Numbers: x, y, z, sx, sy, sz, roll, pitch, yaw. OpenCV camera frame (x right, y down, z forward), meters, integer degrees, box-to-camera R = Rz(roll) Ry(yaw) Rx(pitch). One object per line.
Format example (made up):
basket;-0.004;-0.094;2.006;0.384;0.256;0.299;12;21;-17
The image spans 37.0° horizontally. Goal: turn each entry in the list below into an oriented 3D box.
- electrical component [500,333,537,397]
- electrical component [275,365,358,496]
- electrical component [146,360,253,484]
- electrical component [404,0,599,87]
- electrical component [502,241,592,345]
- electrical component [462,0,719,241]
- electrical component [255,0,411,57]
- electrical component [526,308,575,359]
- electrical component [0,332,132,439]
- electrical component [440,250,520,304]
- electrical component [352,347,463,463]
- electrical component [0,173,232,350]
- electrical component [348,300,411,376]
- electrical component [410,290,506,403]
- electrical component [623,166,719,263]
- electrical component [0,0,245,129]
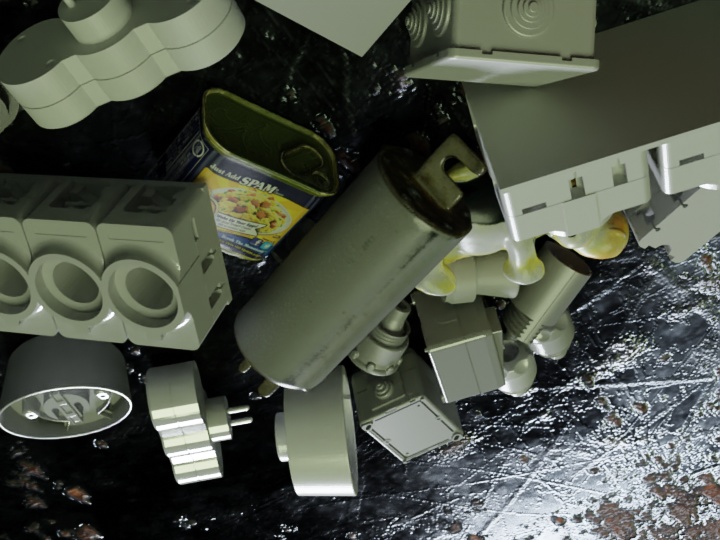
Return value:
electrical component;0.130;0.086;0.921;0.043;0.043;0.062;-17;140;6
electrical component;-0.038;0.135;0.892;0.060;0.108;0.108;-7;139;3
electrical component;-0.127;0.125;0.896;0.074;0.052;0.138;-10;140;-3
electrical component;0.080;-0.137;0.618;0.100;0.100;0.048;2;93;-14
electrical component;0.139;0.022;0.836;0.043;0.043;0.081;19;116;-31
electrical component;0.170;-0.095;0.677;0.186;0.105;0.060;-17;139;6
electrical component;0.011;-0.212;0.539;0.105;0.060;0.186;22;129;-33
electrical component;0.156;0.052;0.889;0.043;0.043;0.062;-21;140;10
electrical component;-0.226;0.094;0.827;0.099;0.064;0.099;-7;139;-6
electrical component;0.089;0.002;0.814;0.055;0.045;0.045;-5;139;-7
electrical component;0.036;0.110;0.911;0.062;0.061;0.096;-27;137;16
electrical component;-0.167;-0.005;0.673;0.150;0.061;0.089;4;126;17
electrical component;0.020;0.050;0.853;0.048;0.048;0.062;11;128;-25
electrical component;0.084;0.059;0.865;0.061;0.061;0.096;-16;139;5
electrical component;0.237;-0.059;0.773;0.050;0.055;0.089;20;130;-32
electrical component;-0.141;-0.136;0.593;0.138;0.052;0.073;-21;139;10
